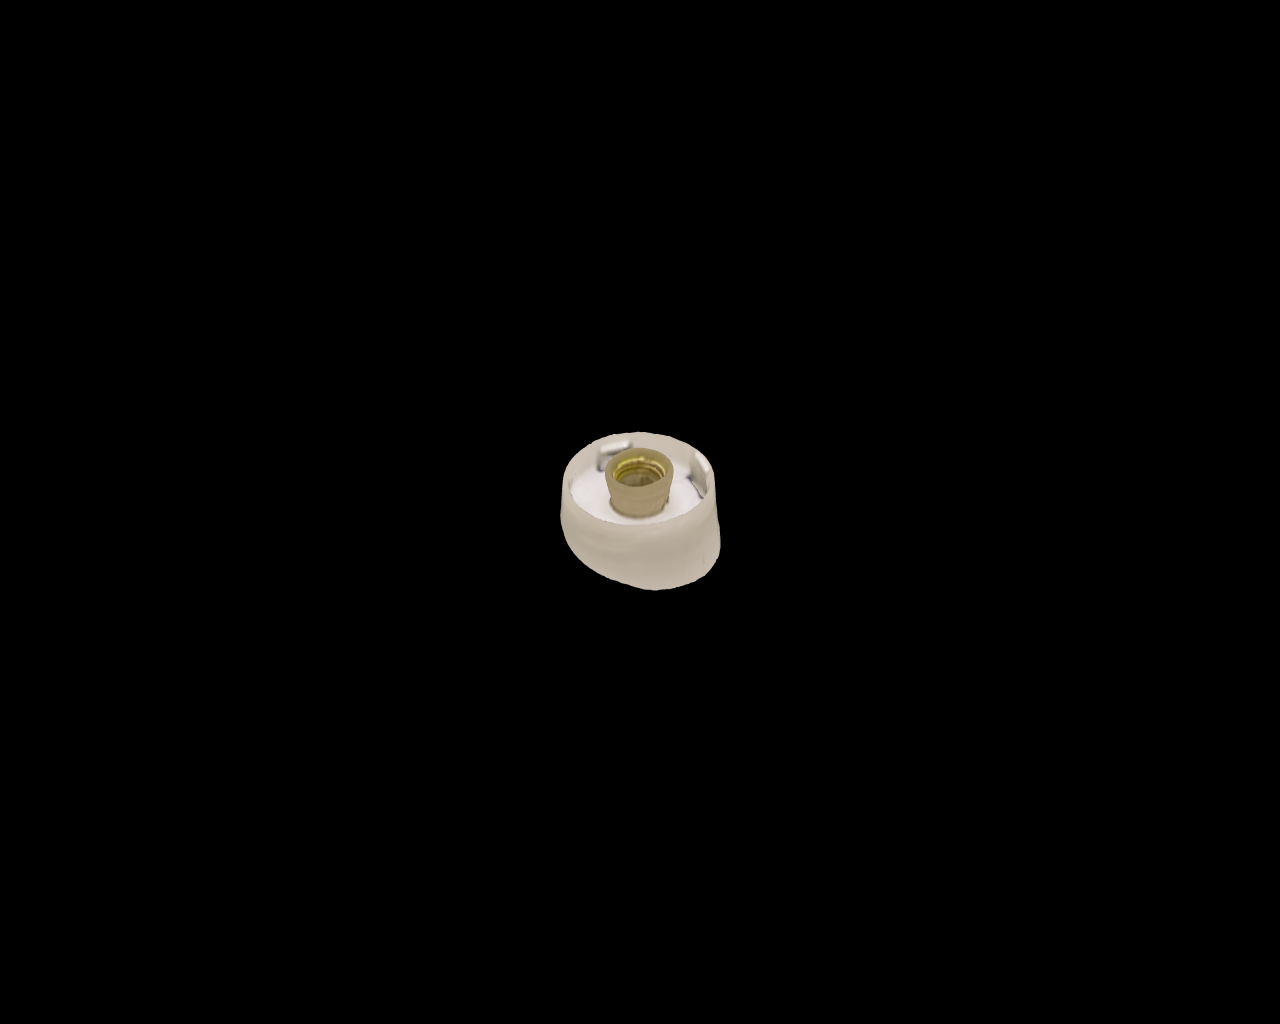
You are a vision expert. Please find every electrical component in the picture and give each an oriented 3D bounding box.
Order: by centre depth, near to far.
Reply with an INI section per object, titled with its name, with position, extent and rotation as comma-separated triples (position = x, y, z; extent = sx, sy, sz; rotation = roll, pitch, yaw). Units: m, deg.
[electrical component]
position = 0.001, -0.003, 0.650
extent = 0.099, 0.064, 0.099
rotation = 0, 40, 0
